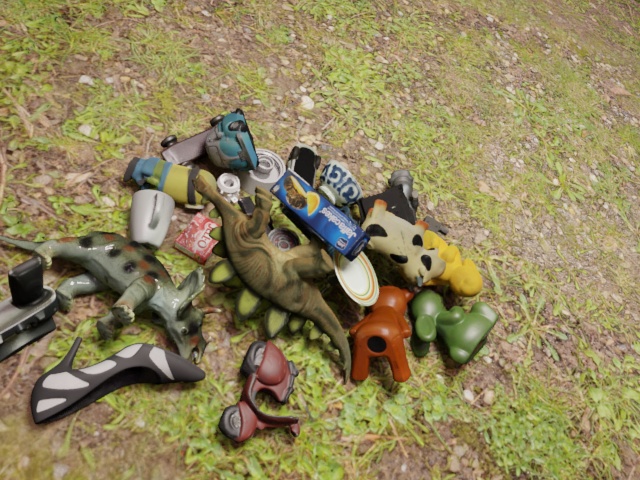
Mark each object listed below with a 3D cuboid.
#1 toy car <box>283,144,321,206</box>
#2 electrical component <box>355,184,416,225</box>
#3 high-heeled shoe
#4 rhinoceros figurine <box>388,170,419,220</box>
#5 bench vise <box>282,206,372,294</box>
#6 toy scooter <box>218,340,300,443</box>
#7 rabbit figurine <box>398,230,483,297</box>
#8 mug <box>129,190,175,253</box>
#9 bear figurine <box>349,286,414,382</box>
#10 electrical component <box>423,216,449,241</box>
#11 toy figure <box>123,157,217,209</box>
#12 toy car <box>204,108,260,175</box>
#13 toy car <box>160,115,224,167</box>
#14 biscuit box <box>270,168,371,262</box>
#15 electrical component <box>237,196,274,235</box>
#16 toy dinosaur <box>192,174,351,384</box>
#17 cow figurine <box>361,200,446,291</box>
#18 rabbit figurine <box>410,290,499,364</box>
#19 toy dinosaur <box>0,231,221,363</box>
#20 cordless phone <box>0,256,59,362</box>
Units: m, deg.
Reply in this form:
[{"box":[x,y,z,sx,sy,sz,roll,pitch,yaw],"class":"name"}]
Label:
[{"box":[-0.044,-0.142,1.241,0.073,0.056,0.202,20,53,-17],"class":"toy car"},{"box":[0.150,-0.042,1.184,0.115,0.058,0.134,-21,76,10],"class":"electrical component"},{"box":[-0.318,0.239,0.855,0.249,0.086,0.145,15,57,-8],"class":"high-heeled shoe"},{"box":[0.201,-0.081,1.266,0.073,0.112,0.190,-8,70,12],"class":"rhinoceros figurine"},{"box":[0.005,-0.009,1.114,0.240,0.129,0.224,42,42,-14],"class":"bench vise"},{"box":[-0.085,0.269,0.929,0.135,0.075,0.184,23,55,-6],"class":"toy scooter"},{"box":[0.282,0.074,1.175,0.173,0.122,0.162,34,5,41],"class":"rabbit figurine"},{"box":[-0.321,-0.035,1.028,0.080,0.109,0.107,18,61,-33],"class":"mug"},{"box":[0.128,0.176,1.072,0.120,0.131,0.196,-3,18,15],"class":"bear figurine"},{"box":[0.268,-0.029,1.310,0.094,0.021,0.063,29,51,0],"class":"electrical component"},{"box":[-0.303,-0.120,1.098,0.180,0.089,0.082,21,58,-10],"class":"toy figure"},{"box":[-0.194,-0.207,1.143,0.103,0.109,0.162,-19,40,-2],"class":"toy car"},{"box":[-0.264,-0.211,1.199,0.202,0.053,0.089,-36,96,-35],"class":"toy car"},{"box":[0.000,-0.047,0.993,0.203,0.062,0.059,41,90,22],"class":"biscuit box"},{"box":[-0.140,-0.030,1.128,0.075,0.047,0.119,-23,68,-33],"class":"electrical component"},{"box":[-0.071,0.068,0.975,0.471,0.198,0.105,45,13,-7],"class":"toy dinosaur"},{"box":[0.169,0.019,1.091,0.195,0.085,0.127,28,72,-5],"class":"cow figurine"},{"box":[0.254,0.181,1.125,0.170,0.121,0.159,36,56,27],"class":"rabbit figurine"},{"box":[-0.353,0.056,0.947,0.405,0.131,0.192,36,37,11],"class":"toy dinosaur"},{"box":[-0.476,0.101,0.816,0.146,0.184,0.089,-35,80,-36],"class":"cordless phone"}]
